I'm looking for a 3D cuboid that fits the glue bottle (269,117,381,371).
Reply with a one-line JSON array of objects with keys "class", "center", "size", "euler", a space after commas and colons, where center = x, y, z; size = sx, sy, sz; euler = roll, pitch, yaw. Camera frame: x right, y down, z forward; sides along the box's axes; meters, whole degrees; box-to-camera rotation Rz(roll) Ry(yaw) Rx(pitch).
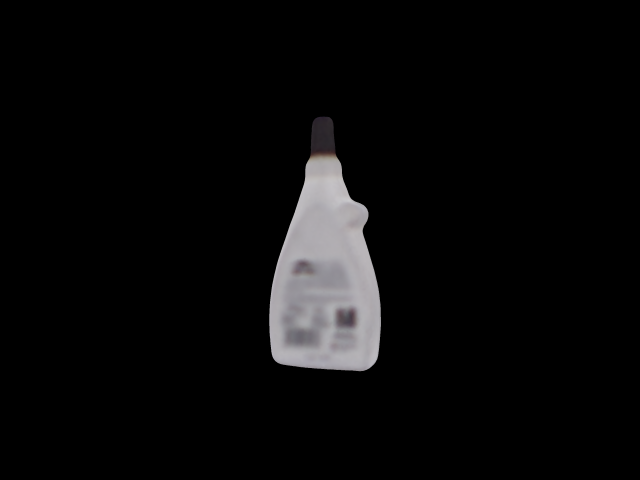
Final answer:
[{"class": "glue bottle", "center": [0.004, 0.001, 0.400], "size": [0.078, 0.173, 0.037], "euler": [1, 5, 16]}]
